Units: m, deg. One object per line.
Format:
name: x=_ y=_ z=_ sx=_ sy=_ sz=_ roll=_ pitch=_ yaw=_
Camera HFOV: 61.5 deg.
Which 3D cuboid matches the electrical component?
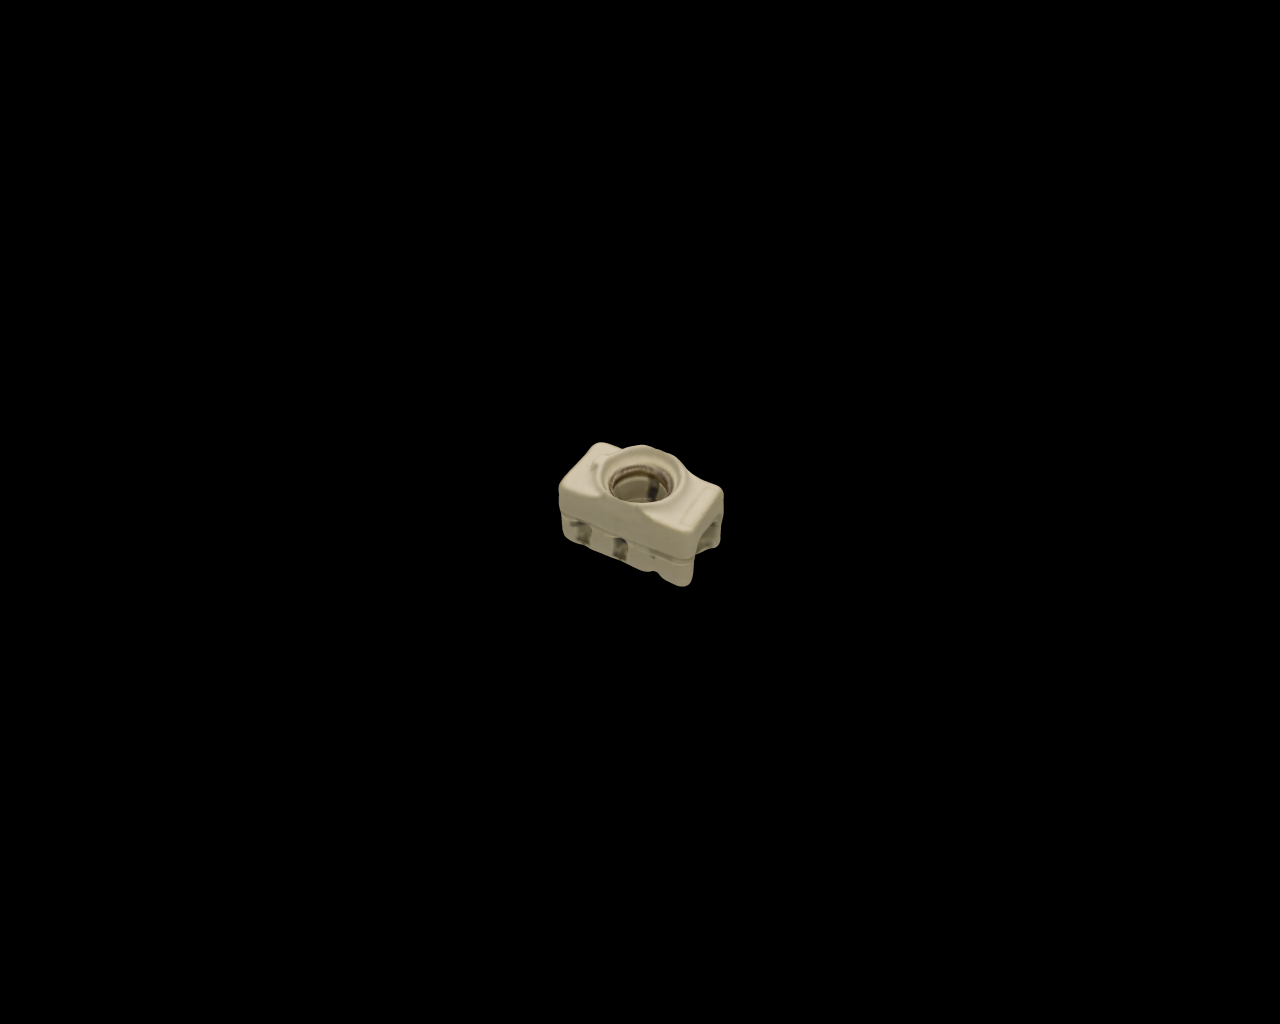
electrical component: x=0.001 y=-0.003 z=0.650 sx=0.089 sy=0.055 sz=0.050 roll=22 pitch=49 yaw=21
